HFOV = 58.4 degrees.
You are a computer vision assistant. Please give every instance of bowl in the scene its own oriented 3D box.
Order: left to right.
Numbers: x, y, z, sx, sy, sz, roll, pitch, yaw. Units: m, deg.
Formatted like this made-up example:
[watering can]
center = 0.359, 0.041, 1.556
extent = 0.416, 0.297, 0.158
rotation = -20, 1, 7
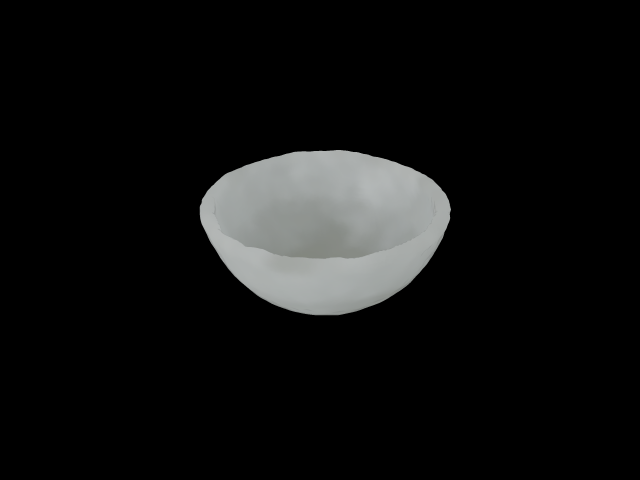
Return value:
[bowl]
center = 0.004, 0.001, 0.400
extent = 0.167, 0.075, 0.167
rotation = 0, 31, 0
